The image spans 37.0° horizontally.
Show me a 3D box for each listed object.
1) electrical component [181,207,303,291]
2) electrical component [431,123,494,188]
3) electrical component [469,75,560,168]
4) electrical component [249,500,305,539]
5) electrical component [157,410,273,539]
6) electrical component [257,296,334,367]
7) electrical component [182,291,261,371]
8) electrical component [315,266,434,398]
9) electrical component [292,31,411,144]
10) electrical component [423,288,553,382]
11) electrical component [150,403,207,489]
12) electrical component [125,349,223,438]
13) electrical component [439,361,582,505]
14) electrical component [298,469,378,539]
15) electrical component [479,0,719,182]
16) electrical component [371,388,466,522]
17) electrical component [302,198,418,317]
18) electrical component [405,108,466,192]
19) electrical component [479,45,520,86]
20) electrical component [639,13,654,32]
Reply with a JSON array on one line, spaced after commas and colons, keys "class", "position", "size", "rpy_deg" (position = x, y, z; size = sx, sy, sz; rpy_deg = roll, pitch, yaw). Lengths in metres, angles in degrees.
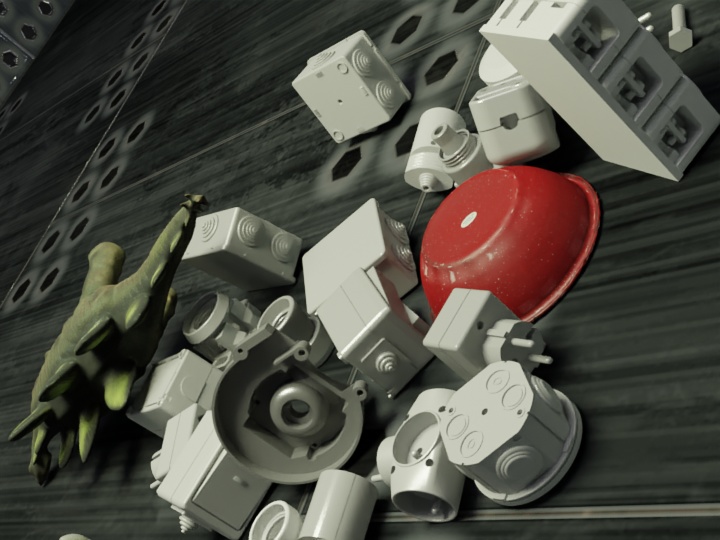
[{"class": "electrical component", "position": [-0.117, -0.020, 1.069], "size": [0.100, 0.100, 0.048], "rpy_deg": [-9, 61, 50]}, {"class": "electrical component", "position": [0.086, -0.098, 0.909], "size": [0.048, 0.062, 0.048], "rpy_deg": [-35, 31, 25]}, {"class": "electrical component", "position": [0.124, -0.118, 0.855], "size": [0.054, 0.059, 0.095], "rpy_deg": [-17, 12, 16]}, {"class": "electrical component", "position": [-0.049, 0.192, 0.766], "size": [0.040, 0.046, 0.040], "rpy_deg": [-35, 31, 25]}, {"class": "electrical component", "position": [-0.113, 0.171, 0.867], "size": [0.061, 0.062, 0.096], "rpy_deg": [4, 59, 57]}, {"class": "electrical component", "position": [-0.055, 0.055, 0.931], "size": [0.045, 0.055, 0.045], "rpy_deg": [-35, 31, 25]}, {"class": "electrical component", "position": [-0.134, 0.057, 1.041], "size": [0.058, 0.057, 0.078], "rpy_deg": [-23, 38, 40]}, {"class": "electrical component", "position": [0.016, 0.047, 0.832], "size": [0.061, 0.062, 0.096], "rpy_deg": [-46, 28, 6]}, {"class": "electrical component", "position": [-0.010, -0.187, 1.120], "size": [0.100, 0.099, 0.048], "rpy_deg": [-18, 29, 45]}, {"class": "electrical component", "position": [0.095, 0.051, 0.712], "size": [0.077, 0.066, 0.047], "rpy_deg": [4, 58, 57]}, {"class": "electrical component", "position": [-0.158, 0.169, 0.949], "size": [0.077, 0.047, 0.065], "rpy_deg": [-34, 32, 27]}, {"class": "electrical component", "position": [-0.172, 0.123, 1.019], "size": [0.096, 0.061, 0.061], "rpy_deg": [-23, 37, 53]}, {"class": "electrical component", "position": [0.093, 0.101, 0.669], "size": [0.080, 0.051, 0.080], "rpy_deg": [-35, 31, 25]}, {"class": "electrical component", "position": [-0.019, 0.183, 0.737], "size": [0.043, 0.043, 0.081], "rpy_deg": [-18, 41, 44]}, {"class": "electrical component", "position": [0.170, -0.137, 0.743], "size": [0.061, 0.150, 0.089], "rpy_deg": [-52, 28, -2]}, {"class": "electrical component", "position": [0.038, 0.127, 0.723], "size": [0.079, 0.044, 0.077], "rpy_deg": [-21, 39, 42]}, {"class": "electrical component", "position": [0.000, 0.000, 0.927], "size": [0.100, 0.048, 0.099], "rpy_deg": [-39, 30, 19]}, {"class": "electrical component", "position": [0.067, -0.102, 0.961], "size": [0.043, 0.043, 0.081], "rpy_deg": [-23, 38, 40]}, {"class": "electrical component", "position": [0.148, -0.181, 0.934], "size": [0.080, 0.051, 0.080], "rpy_deg": [-35, 31, 25]}, {"class": "electrical component", "position": [0.200, -0.179, 0.860], "size": [0.077, 0.047, 0.065], "rpy_deg": [-29, 34, 33]}]
